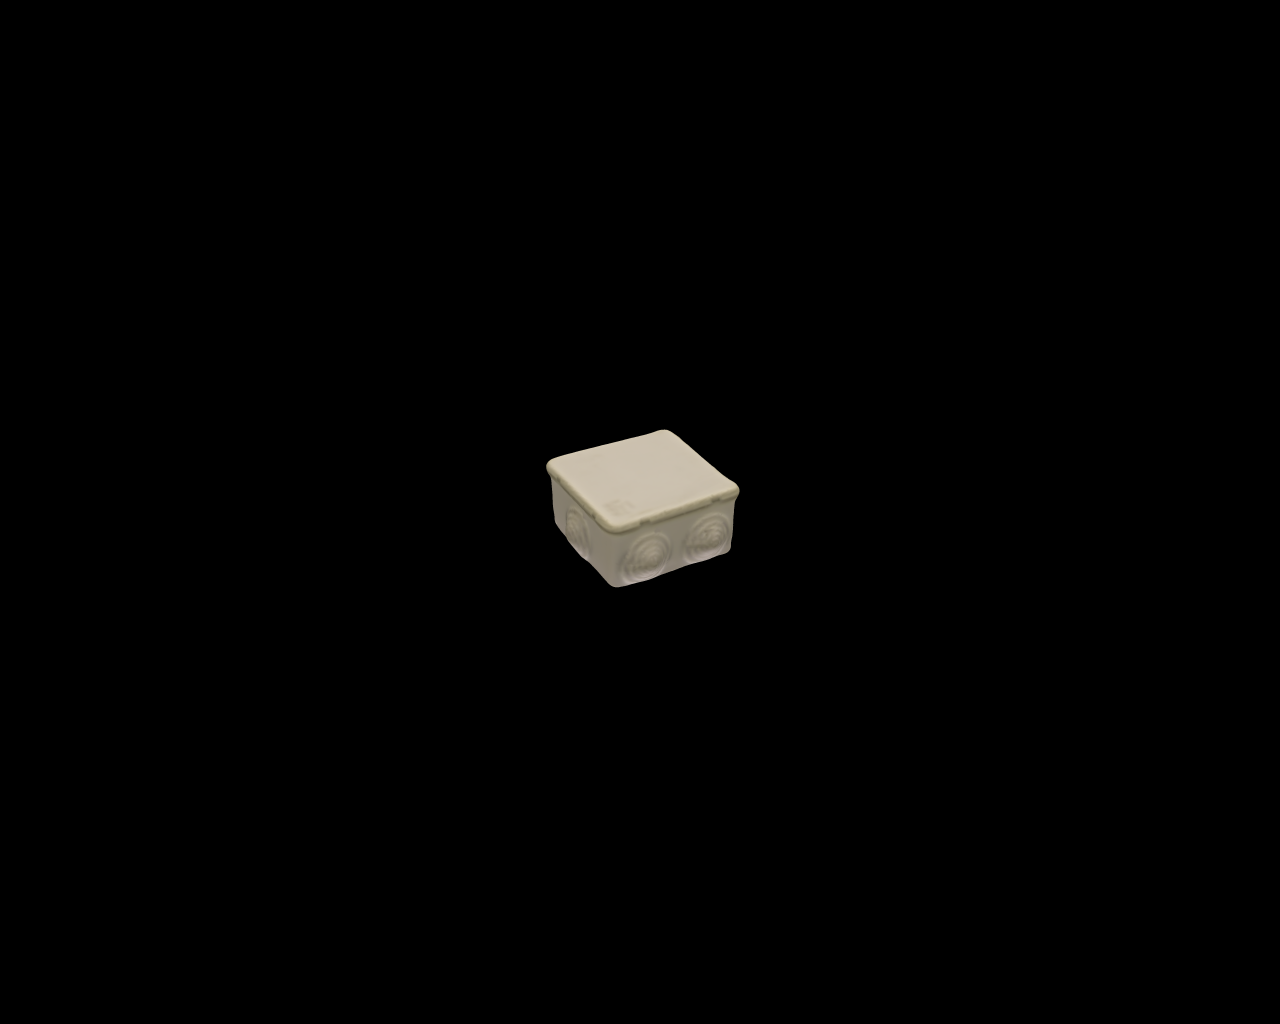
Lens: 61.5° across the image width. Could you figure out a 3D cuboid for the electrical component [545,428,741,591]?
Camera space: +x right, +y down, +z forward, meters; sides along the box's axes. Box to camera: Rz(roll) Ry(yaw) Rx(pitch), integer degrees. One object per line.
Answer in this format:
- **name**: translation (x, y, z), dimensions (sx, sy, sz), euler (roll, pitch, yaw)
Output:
- **electrical component**: translation (0.001, -0.003, 0.650), dimensions (0.100, 0.048, 0.100), euler (-17, 36, -24)
